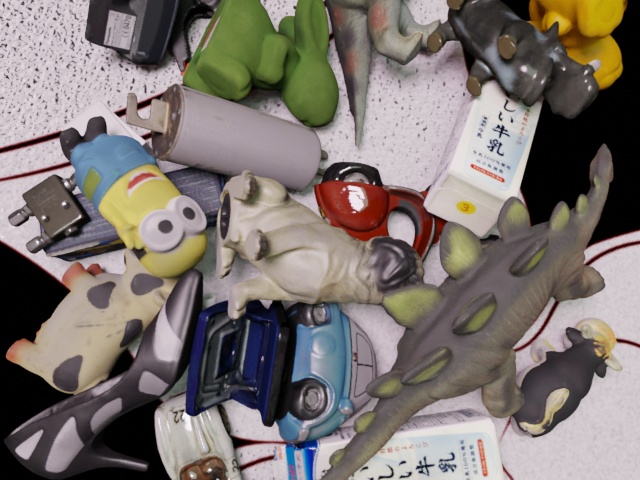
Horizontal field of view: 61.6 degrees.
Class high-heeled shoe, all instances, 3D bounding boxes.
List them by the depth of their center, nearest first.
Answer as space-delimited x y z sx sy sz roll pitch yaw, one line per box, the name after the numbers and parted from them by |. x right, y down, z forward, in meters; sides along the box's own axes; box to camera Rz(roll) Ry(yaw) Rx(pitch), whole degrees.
-0.209 0.125 0.526 0.145 0.086 0.248 19 97 -5 | high-heeled shoe

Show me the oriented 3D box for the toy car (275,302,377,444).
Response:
0.008 0.138 0.580 0.103 0.109 0.161 13 69 -17 | toy car

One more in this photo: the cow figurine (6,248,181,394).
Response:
-0.219 0.080 0.580 0.127 0.085 0.195 37 86 0 | cow figurine

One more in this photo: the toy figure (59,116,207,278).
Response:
-0.183 -0.042 0.539 0.082 0.089 0.180 -43 76 -14 | toy figure

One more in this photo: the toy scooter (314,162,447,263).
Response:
0.078 -0.011 0.612 0.184 0.075 0.135 10 83 -6 | toy scooter

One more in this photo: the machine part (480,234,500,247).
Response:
0.239 0.028 0.632 0.139 0.039 0.084 -7 75 -2 | machine part

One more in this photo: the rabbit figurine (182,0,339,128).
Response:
-0.050 -0.202 0.622 0.170 0.121 0.159 27 75 -25 | rabbit figurine

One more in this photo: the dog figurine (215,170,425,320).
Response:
-0.002 0.002 0.555 0.190 0.121 0.172 3 49 -26 | dog figurine

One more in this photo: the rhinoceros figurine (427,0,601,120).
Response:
0.204 -0.197 0.568 0.112 0.073 0.190 -27 66 -34 | rhinoceros figurine

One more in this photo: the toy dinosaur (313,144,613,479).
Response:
0.137 0.088 0.515 0.471 0.198 0.105 -53 46 -2 | toy dinosaur

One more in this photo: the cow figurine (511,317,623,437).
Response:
0.267 0.144 0.587 0.167 0.098 0.068 -41 80 -7 | cow figurine

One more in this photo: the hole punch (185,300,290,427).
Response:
-0.084 0.120 0.558 0.092 0.116 0.142 6 95 -6 | hole punch

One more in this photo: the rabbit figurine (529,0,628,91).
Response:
0.296 -0.245 0.623 0.163 0.173 0.122 26 73 44 | rabbit figurine

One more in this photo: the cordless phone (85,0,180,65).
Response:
-0.217 -0.313 0.636 0.089 0.146 0.184 9 45 -25 | cordless phone

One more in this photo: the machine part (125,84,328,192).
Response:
-0.085 -0.103 0.573 0.243 0.079 0.079 9 80 -39 | machine part

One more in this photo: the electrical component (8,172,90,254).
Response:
-0.275 -0.032 0.563 0.094 0.021 0.063 -36 84 -8 | electrical component

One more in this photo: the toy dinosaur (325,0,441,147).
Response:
0.080 -0.328 0.638 0.192 0.131 0.404 32 86 15 | toy dinosaur

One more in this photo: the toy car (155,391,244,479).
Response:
-0.118 0.261 0.574 0.073 0.056 0.201 -19 83 -5 | toy car

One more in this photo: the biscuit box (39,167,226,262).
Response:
-0.203 -0.030 0.608 0.203 0.059 0.063 -14 82 -4 | biscuit box
